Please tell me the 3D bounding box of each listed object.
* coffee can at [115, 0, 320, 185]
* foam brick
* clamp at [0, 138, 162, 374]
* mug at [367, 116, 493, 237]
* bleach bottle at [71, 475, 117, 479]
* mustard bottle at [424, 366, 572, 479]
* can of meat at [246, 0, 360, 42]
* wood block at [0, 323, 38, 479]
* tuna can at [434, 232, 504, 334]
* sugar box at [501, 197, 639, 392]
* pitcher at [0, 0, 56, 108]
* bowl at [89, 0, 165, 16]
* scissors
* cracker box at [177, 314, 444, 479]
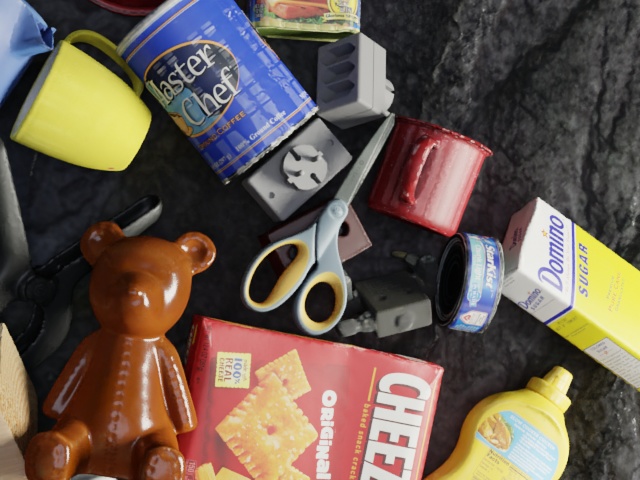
[{"bbox_3d":[-0.083,-0.131,0.874,0.102,0.103,0.140,-40,97,-10],"label":"coffee can"},{"bbox_3d":[-0.006,0.001,0.915,0.078,0.051,0.053,-30,95,-11],"label":"foam brick"},{"bbox_3d":[-0.236,0.026,0.847,0.164,0.036,0.210,31,90,-41],"label":"clamp"},{"bbox_3d":[0.089,-0.054,0.908,0.093,0.117,0.081,21,90,11],"label":"mug"},{"bbox_3d":[-0.165,0.288,0.862,0.068,0.103,0.251,-15,84,-16],"label":"bleach bottle"},{"bbox_3d":[0.164,0.194,0.946,0.096,0.058,0.191,37,82,-3],"label":"mustard bottle"},{"bbox_3d":[-0.014,-0.217,0.916,0.102,0.057,0.084,2,91,-12],"label":"can of meat"},{"bbox_3d":[-0.322,0.142,0.787,0.206,0.090,0.091,-13,131,-3],"label":"wood block"},{"bbox_3d":[0.128,0.037,0.927,0.033,0.086,0.086,10,87,-11],"label":"tuna can"},{"bbox_3d":[0.241,0.048,0.954,0.176,0.048,0.093,36,49,-12],"label":"sugar box"},{"bbox_3d":[-0.328,-0.106,0.817,0.144,0.149,0.243,33,85,-28],"label":"pitcher"},{"bbox_3d":[-0.150,-0.272,0.887,0.162,0.055,0.162,0,89,-13],"label":"bowl"},{"bbox_3d":[0.021,-0.004,0.886,0.201,0.016,0.096,-44,98,-9],"label":"scissors"},{"bbox_3d":[-0.018,0.163,0.900,0.213,0.072,0.164,13,87,-12],"label":"cracker box"}]
